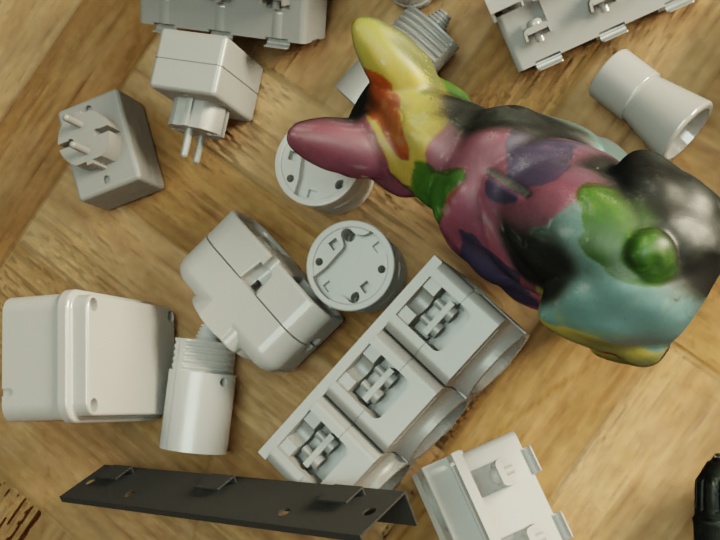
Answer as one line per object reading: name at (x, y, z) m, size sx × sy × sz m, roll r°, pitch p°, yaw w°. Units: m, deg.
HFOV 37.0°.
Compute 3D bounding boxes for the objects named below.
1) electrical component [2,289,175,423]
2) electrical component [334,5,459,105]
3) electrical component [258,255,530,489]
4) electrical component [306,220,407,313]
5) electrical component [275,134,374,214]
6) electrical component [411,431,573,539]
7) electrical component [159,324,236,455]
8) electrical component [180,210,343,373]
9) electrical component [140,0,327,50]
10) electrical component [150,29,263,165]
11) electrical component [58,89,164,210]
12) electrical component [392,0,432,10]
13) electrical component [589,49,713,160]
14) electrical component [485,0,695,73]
electrical component at (-0.166, 0.056, 0.674) m, size 0.057 × 0.113 × 0.078 m, roll -5°, pitch 82°, yaw 18°
electrical component at (0.027, -0.132, 0.680) m, size 0.043 × 0.043 × 0.081 m, roll 44°, pitch 95°, yaw 16°
electrical component at (0.025, 0.072, 0.631) m, size 0.062 × 0.089 × 0.150 m, roll 43°, pitch 95°, yaw 16°
electrical component at (0.000, 0.000, 0.669) m, size 0.055 × 0.047 × 0.055 m, roll -2°, pitch 83°, yaw 15°
electrical component at (-0.020, -0.064, 0.683) m, size 0.055 × 0.047 × 0.055 m, roll -2°, pitch 83°, yaw 15°
electrical component at (0.085, 0.159, 0.616) m, size 0.063 × 0.078 × 0.121 m, roll -22°, pitch 77°, yaw -11°
electrical component at (-0.102, 0.075, 0.690) m, size 0.043 × 0.043 × 0.081 m, roll 5°, pitch 84°, yaw 16°
electrical component at (-0.066, 0.017, 0.682) m, size 0.059 × 0.054 × 0.095 m, roll -44°, pitch 74°, yaw 6°
electrical component at (-0.082, -0.184, 0.703) m, size 0.121 × 0.079 × 0.063 m, roll 11°, pitch 111°, yaw 16°
electrical component at (-0.103, -0.108, 0.702) m, size 0.047 × 0.066 × 0.076 m, roll 11°, pitch 86°, yaw 17°
electrical component at (-0.174, -0.083, 0.712) m, size 0.047 × 0.077 × 0.065 m, roll -19°, pitch 78°, yaw 12°
electrical component at (0.029, -0.188, 0.677) m, size 0.035 × 0.061 × 0.035 m, roll -2°, pitch 82°, yaw 16°
electrical component at (0.170, -0.100, 0.639) m, size 0.065 × 0.044 × 0.044 m, roll 44°, pitch 96°, yaw 21°
electrical component at (0.139, -0.169, 0.643) m, size 0.121 × 0.078 × 0.063 m, roll -23°, pitch 99°, yaw 12°
